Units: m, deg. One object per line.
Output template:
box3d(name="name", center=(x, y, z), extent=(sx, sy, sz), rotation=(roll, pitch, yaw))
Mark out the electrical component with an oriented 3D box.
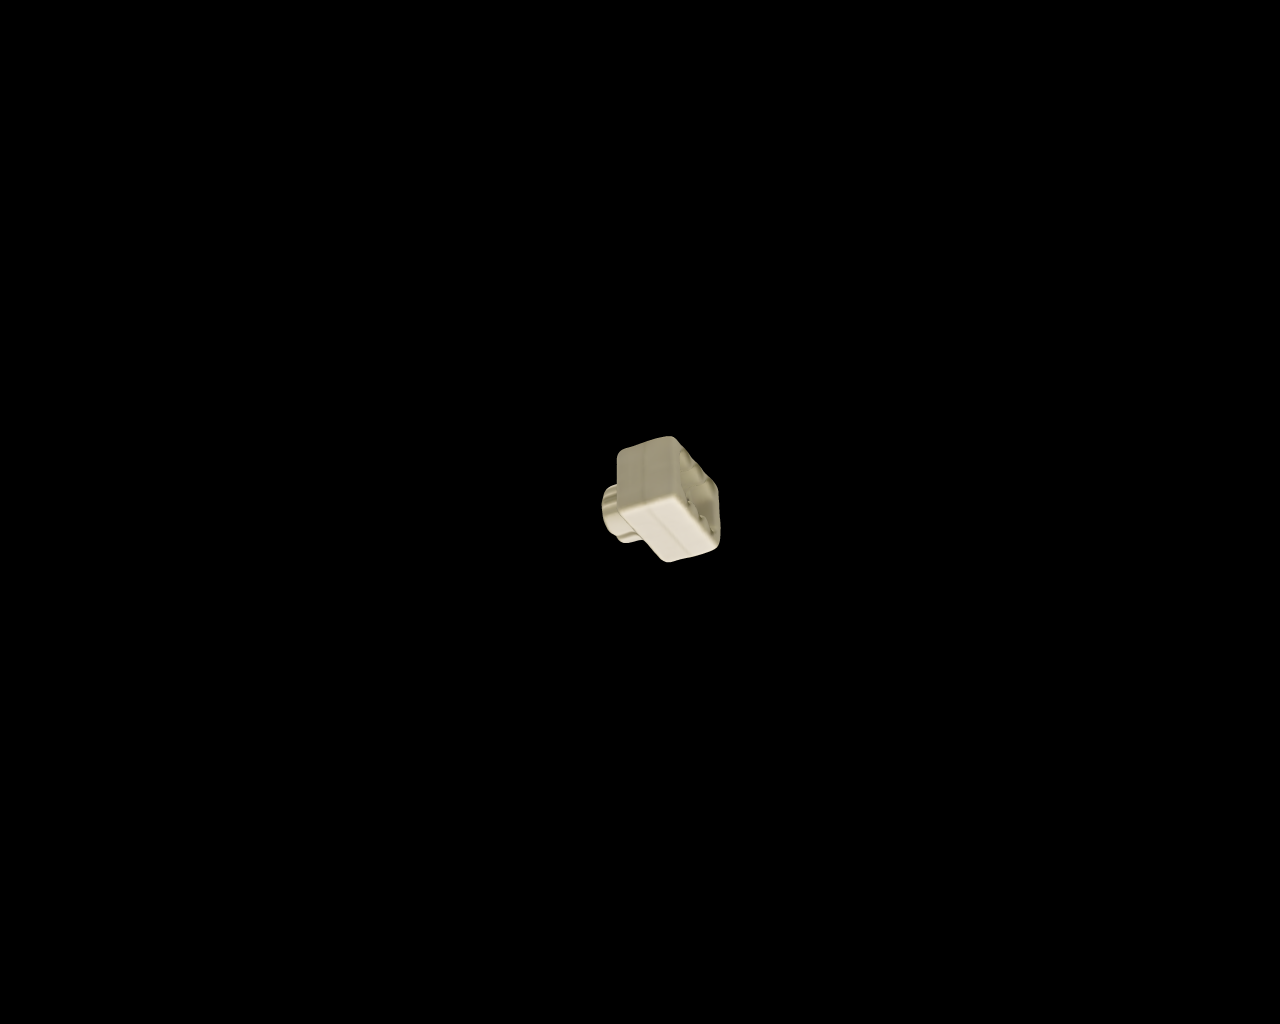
box3d(name="electrical component", center=(0.001, -0.003, 0.650), extent=(0.076, 0.047, 0.065), rotation=(-16, -37, 22))
